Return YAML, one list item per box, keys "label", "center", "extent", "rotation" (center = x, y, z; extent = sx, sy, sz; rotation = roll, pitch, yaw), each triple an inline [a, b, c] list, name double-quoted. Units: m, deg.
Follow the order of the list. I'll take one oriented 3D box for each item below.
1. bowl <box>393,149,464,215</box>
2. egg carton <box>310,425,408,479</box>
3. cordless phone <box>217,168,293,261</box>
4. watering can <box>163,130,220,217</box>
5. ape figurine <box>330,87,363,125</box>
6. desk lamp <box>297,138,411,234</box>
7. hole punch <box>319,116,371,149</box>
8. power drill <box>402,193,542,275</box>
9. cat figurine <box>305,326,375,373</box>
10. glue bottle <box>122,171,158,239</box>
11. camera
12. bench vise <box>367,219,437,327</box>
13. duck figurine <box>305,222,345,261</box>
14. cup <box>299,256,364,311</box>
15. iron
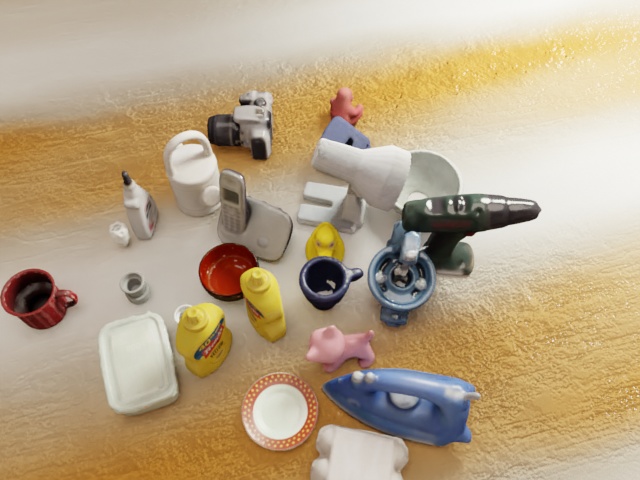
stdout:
- label: "bowl"
  center: [0.205, -0.099, 1.172]
  extent: [0.167, 0.075, 0.167]
  rotation: [1, 60, -1]
- label: "egg carton"
  center: [0.063, 0.357, 0.907]
  extent: [0.150, 0.069, 0.107]
  rotation: [9, 60, 4]
- label: "cordless phone"
  center: [-0.125, -0.050, 1.073]
  extent: [0.147, 0.185, 0.094]
  rotation: [18, 61, 10]
- label: "watering can"
  center: [-0.243, -0.134, 1.114]
  extent: [0.172, 0.194, 0.101]
  rotation: [32, 64, 16]
- label: "ape figurine"
  center: [0.055, -0.301, 1.276]
  extent: [0.077, 0.092, 0.076]
  rotation: [35, 65, 18]
- label: "desk lamp"
  center: [0.059, -0.104, 1.091]
  extent: [0.203, 0.213, 0.118]
  rotation: [10, 60, 5]
- label: "hole punch"
  center: [0.052, -0.194, 1.214]
  extent: [0.101, 0.091, 0.109]
  rotation: [23, 62, 12]
- label: "power drill"
  center: [0.259, -0.015, 1.047]
  extent: [0.229, 0.208, 0.075]
  rotation: [3, 60, 1]
- label: "cat figurine"
  center: [0.034, 0.179, 0.982]
  extent: [0.128, 0.118, 0.067]
  rotation: [-10, 60, -7]
- label: "glue bottle"
  center: [-0.349, -0.075, 1.089]
  extent: [0.037, 0.173, 0.078]
  rotation: [1, 60, 0]
- label: "camera"
  center: [-0.171, -0.257, 1.241]
  extent: [0.137, 0.101, 0.143]
  rotation: [0, 60, -1]
- label: "bench vise"
  center: [0.140, 0.025, 1.014]
  extent: [0.121, 0.220, 0.207]
  rotation: [-6, 60, -4]
- label: "duck figurine"
  center: [0.010, 0.004, 1.101]
  extent: [0.077, 0.086, 0.104]
  rotation: [3, 60, 1]
- label: "cup"
  center: [0.020, 0.086, 1.049]
  extent: [0.118, 0.095, 0.091]
  rotation: [-13, 61, -8]
- label: "iron"
  center: [0.129, 0.249, 0.930]
  extent: [0.258, 0.141, 0.118]
  rotation: [10, 60, 5]
